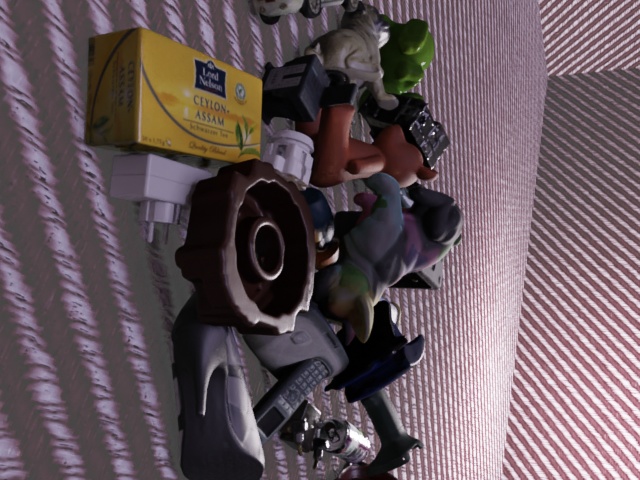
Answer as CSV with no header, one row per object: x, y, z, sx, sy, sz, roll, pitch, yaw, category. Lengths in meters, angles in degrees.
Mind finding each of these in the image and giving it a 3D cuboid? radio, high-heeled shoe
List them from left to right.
-0.113,0.172,0.596,0.248,0.086,0.145,87,-6,-45,high-heeled shoe
0.121,0.023,0.905,0.229,0.131,0.073,34,61,-57,radio

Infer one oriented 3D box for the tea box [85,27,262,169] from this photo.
-0.130,-0.124,0.511,0.169,0.068,0.098,-3,95,-60,tea box

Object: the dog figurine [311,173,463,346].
0.087,0.037,0.713,0.108,0.191,0.219,145,-39,-69,dog figurine

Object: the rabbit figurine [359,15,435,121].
0.117,-0.275,0.930,0.170,0.121,0.159,-65,155,-3,rabbit figurine

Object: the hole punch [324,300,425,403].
0.082,0.164,0.737,0.092,0.142,0.116,46,24,-19,hole punch

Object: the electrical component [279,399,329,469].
-0.020,0.272,0.763,0.078,0.045,0.102,-63,143,-34,electrical component

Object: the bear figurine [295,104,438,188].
0.069,-0.133,0.757,0.196,0.120,0.131,-8,112,-25,bear figurine

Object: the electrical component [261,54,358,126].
-0.018,-0.182,0.653,0.047,0.119,0.075,51,52,-49,electrical component

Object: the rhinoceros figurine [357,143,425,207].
0.118,-0.082,0.928,0.073,0.112,0.190,-51,126,-10,rhinoceros figurine

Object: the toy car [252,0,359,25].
-0.012,-0.317,0.698,0.202,0.074,0.056,-42,129,-52,toy car

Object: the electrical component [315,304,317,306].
-0.018,0.098,0.775,0.094,0.021,0.063,-51,135,-47,electrical component

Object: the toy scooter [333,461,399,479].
0.071,0.407,0.846,0.184,0.135,0.075,-7,100,-59,toy scooter

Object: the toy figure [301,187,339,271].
0.000,-0.003,0.766,0.064,0.058,0.154,-53,141,-36,toy figure

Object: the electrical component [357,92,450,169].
0.136,-0.169,0.850,0.058,0.115,0.134,-52,139,-8,electrical component

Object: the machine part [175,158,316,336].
-0.065,0.010,0.539,0.179,0.056,0.179,17,70,-60,machine part

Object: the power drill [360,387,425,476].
0.069,0.248,0.831,0.232,0.086,0.207,8,49,-60,power drill

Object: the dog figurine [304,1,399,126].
0.034,-0.288,0.783,0.172,0.121,0.190,37,47,-59,dog figurine

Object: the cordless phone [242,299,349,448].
-0.061,0.165,0.661,0.184,0.089,0.146,-48,133,-20,cordless phone
